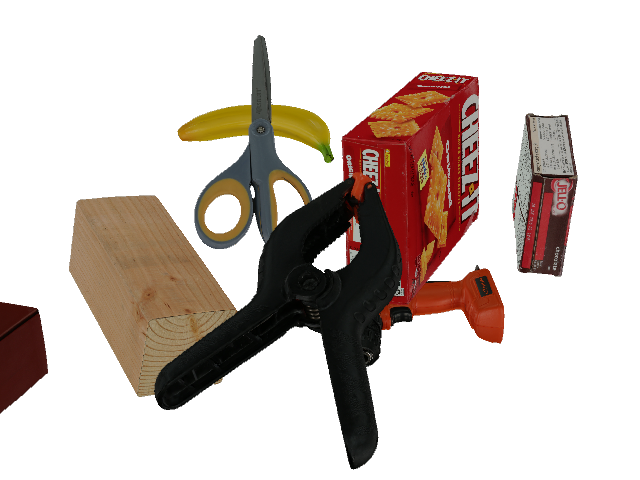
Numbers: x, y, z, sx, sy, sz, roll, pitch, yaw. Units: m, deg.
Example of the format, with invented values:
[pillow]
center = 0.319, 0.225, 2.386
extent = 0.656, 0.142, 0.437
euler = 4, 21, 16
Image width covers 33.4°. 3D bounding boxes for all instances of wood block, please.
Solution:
[wood block]
center = -0.170, 0.047, 1.048
extent = 0.090, 0.091, 0.206
euler = -5, 35, -31

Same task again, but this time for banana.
[banana]
center = -0.070, -0.135, 1.266
extent = 0.198, 0.037, 0.069
euler = 8, 40, 18

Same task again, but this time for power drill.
[power drill]
center = 0.110, 0.084, 1.216
extent = 0.187, 0.057, 0.184
euler = -1, 27, -1

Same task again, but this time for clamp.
[clamp]
center = 0.003, 0.040, 0.568
extent = 0.120, 0.171, 0.039
euler = 25, -26, 18

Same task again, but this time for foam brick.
[foam brick]
center = -0.229, 0.082, 0.717
extent = 0.053, 0.051, 0.078
euler = 8, 28, 24

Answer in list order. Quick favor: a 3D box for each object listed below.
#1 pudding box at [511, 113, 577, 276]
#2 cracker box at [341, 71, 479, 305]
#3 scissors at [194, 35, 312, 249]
[pudding box]
center = 0.179, -0.039, 0.854
extent = 0.039, 0.090, 0.113
euler = 5, 32, 3
[cracker box]
center = 0.095, -0.057, 1.044
extent = 0.072, 0.164, 0.213
euler = 9, 27, 24
[scissors]
center = -0.062, -0.070, 0.805
extent = 0.096, 0.202, 0.016
euler = -15, -29, -9
